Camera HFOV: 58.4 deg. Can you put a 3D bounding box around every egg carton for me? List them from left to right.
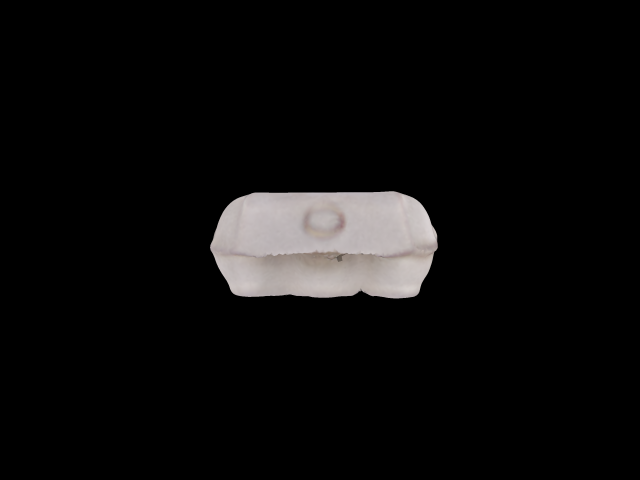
[{"bbox_3d":[0.004,0.001,0.400,0.150,0.069,0.107,0,4,2],"label":"egg carton"}]
